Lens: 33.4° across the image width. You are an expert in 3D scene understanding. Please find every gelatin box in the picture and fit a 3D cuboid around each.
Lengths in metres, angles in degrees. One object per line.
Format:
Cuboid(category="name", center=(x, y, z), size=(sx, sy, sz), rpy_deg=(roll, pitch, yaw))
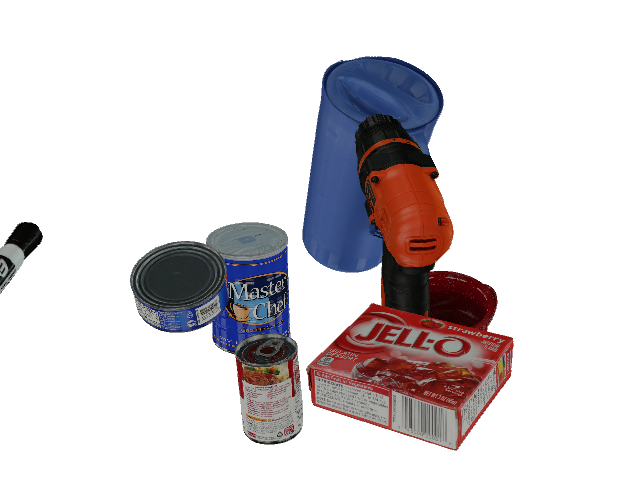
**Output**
Cuboid(category="gelatin box", center=(0.049, 0.070, 0.574), size=(0.089, 0.030, 0.073), rpy_deg=(13, 31, 29))

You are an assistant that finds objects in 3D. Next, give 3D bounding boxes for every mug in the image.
Cuboid(category="mug", center=(0.122, 0.083, 1.000), size=(0.117, 0.081, 0.093), rpy_deg=(-30, 44, -32))

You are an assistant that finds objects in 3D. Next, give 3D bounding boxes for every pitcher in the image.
Cuboid(category="pitcher", center=(0.053, -0.072, 1.213), size=(0.145, 0.243, 0.149), rpy_deg=(19, 44, 7))

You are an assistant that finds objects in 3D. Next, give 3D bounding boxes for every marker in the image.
Cuboid(category="marker", center=(-0.204, 0.027, 0.656), size=(0.020, 0.020, 0.121), rpy_deg=(0, 35, 17))

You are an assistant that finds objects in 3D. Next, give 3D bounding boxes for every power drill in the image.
Cuboid(category="power drill", center=(0.056, 0.015, 0.804), size=(0.057, 0.188, 0.184), rpy_deg=(-5, 30, -3))

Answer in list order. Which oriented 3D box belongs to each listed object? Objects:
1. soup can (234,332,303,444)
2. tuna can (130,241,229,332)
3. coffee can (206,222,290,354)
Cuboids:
Cuboid(category="soup can", center=(-0.055, 0.161, 1.160), size=(0.068, 0.102, 0.068), rpy_deg=(-3, 24, 1))
Cuboid(category="tuna can", center=(-0.124, 0.041, 0.953), size=(0.086, 0.034, 0.086), rpy_deg=(-2, 43, 2))
Cuboid(category="coffee can", center=(-0.091, 0.061, 1.362), size=(0.103, 0.140, 0.103), rpy_deg=(-1, 25, 0))
